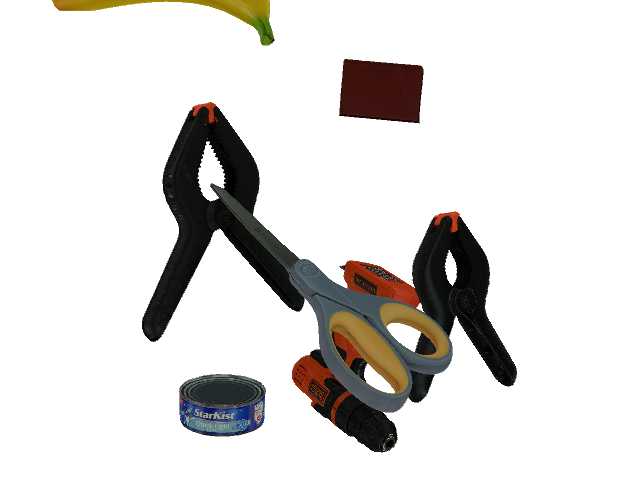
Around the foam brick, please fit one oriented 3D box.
[{"bbox_3d":[0.058,-0.143,1.017,0.078,0.051,0.053,6,14,3],"label":"foam brick"}]

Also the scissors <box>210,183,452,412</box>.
[{"bbox_3d":[0.011,0.026,0.677,0.096,0.016,0.202,-5,45,-33],"label":"scissors"}]

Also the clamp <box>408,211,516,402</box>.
[{"bbox_3d":[0.113,0.063,0.961,0.120,0.171,0.039,-15,1,-37],"label":"clamp"}]

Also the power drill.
[{"bbox_3d":[0.051,0.131,1.245,0.057,0.188,0.185,13,14,-41],"label":"power drill"}]

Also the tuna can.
[{"bbox_3d":[-0.097,0.163,1.059,0.086,0.034,0.086,2,13,-1],"label":"tuna can"}]

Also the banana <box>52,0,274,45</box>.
[{"bbox_3d":[-0.122,-0.205,0.874,0.198,0.069,0.037,11,-41,15],"label":"banana"}]

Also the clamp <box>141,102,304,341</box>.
[{"bbox_3d":[-0.086,-0.018,0.968,0.164,0.210,0.036,-1,2,-35],"label":"clamp"}]
